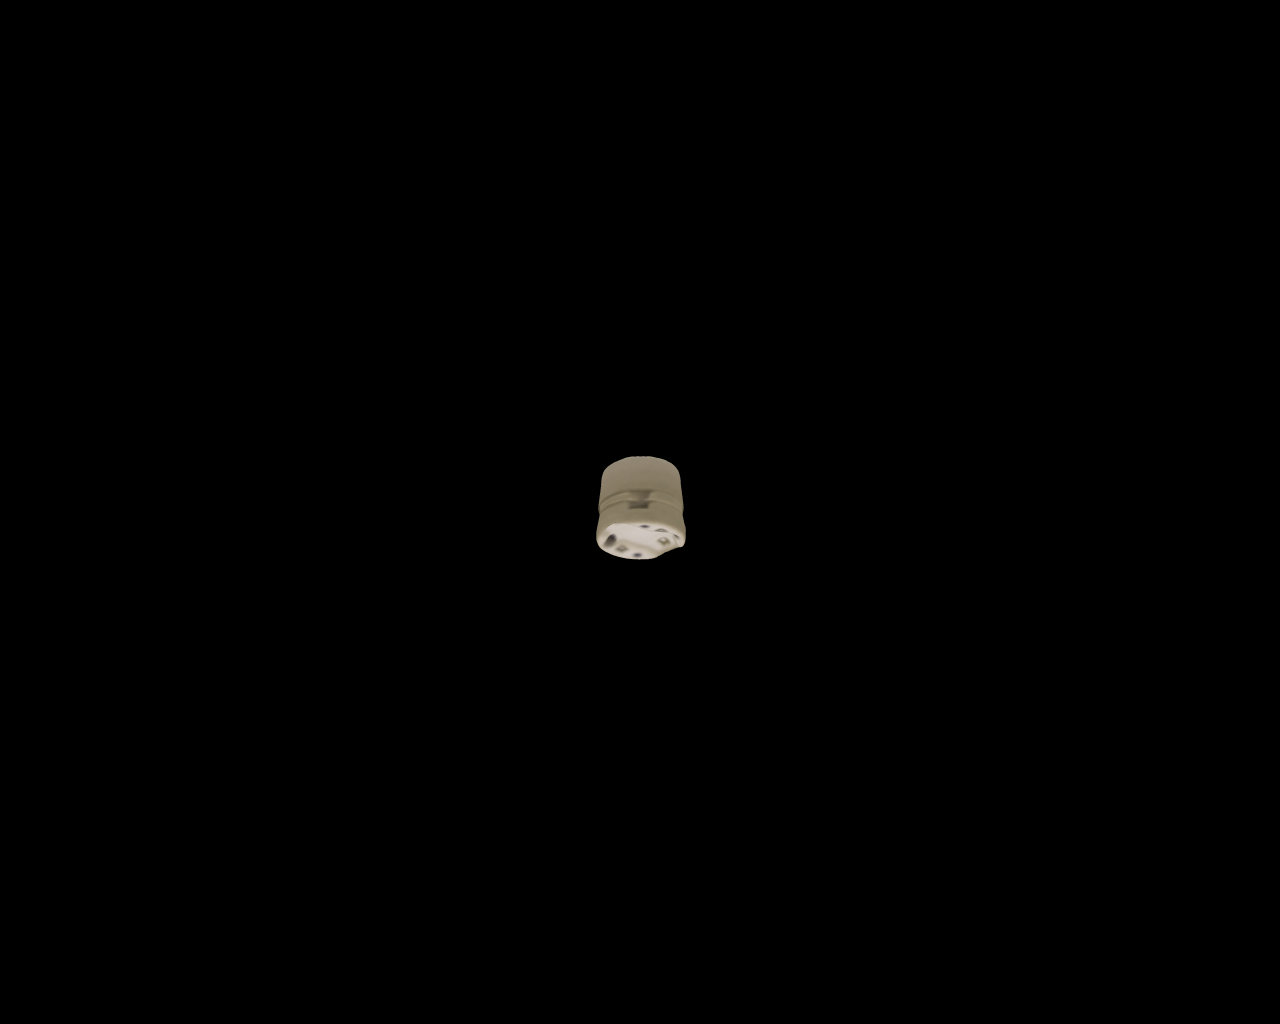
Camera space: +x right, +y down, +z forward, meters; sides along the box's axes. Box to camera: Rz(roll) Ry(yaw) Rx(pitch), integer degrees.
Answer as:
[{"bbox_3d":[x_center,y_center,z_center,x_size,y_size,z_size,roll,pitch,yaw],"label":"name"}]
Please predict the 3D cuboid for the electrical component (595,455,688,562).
[{"bbox_3d":[0.001,-0.003,0.650,0.055,0.047,0.055,0,-28,0],"label":"electrical component"}]
